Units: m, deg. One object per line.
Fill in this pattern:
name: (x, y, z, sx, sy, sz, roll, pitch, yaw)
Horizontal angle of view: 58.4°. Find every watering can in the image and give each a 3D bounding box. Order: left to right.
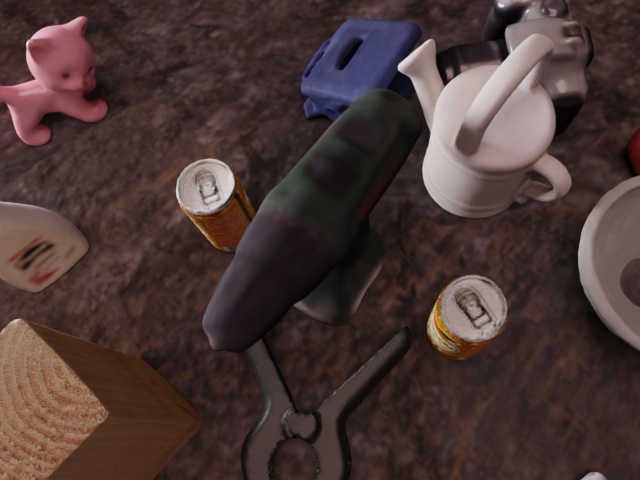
watering can: (0.139, -0.101, 0.490, 0.172, 0.194, 0.101, 21, 75, 11)

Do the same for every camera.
camera: (0.182, -0.182, 0.563, 0.136, 0.101, 0.143, -6, 71, 3)

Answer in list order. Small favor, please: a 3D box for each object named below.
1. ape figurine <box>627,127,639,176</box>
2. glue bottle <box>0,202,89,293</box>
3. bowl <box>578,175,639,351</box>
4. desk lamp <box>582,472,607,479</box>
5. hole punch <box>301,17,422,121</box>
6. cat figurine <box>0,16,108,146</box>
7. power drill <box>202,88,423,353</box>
ape figurine: (0.333, -0.089, 0.525, 0.078, 0.092, 0.076, -40, 73, -9)
glue bottle: (-0.273, -0.006, 0.501, 0.037, 0.173, 0.078, 40, 79, 16)
bowl: (0.300, 0.029, 0.497, 0.167, 0.075, 0.167, -1, 72, 4)
desk lamp: (0.234, 0.267, 0.350, 0.118, 0.214, 0.203, -34, 72, -7)
hole punch: (0.038, -0.170, 0.575, 0.101, 0.091, 0.109, 29, 76, 13)
cat figurine: (-0.278, -0.168, 0.585, 0.128, 0.118, 0.067, -27, 71, -4)
power drill: (0.004, 0.002, 0.459, 0.075, 0.208, 0.230, 28, 76, 13)
